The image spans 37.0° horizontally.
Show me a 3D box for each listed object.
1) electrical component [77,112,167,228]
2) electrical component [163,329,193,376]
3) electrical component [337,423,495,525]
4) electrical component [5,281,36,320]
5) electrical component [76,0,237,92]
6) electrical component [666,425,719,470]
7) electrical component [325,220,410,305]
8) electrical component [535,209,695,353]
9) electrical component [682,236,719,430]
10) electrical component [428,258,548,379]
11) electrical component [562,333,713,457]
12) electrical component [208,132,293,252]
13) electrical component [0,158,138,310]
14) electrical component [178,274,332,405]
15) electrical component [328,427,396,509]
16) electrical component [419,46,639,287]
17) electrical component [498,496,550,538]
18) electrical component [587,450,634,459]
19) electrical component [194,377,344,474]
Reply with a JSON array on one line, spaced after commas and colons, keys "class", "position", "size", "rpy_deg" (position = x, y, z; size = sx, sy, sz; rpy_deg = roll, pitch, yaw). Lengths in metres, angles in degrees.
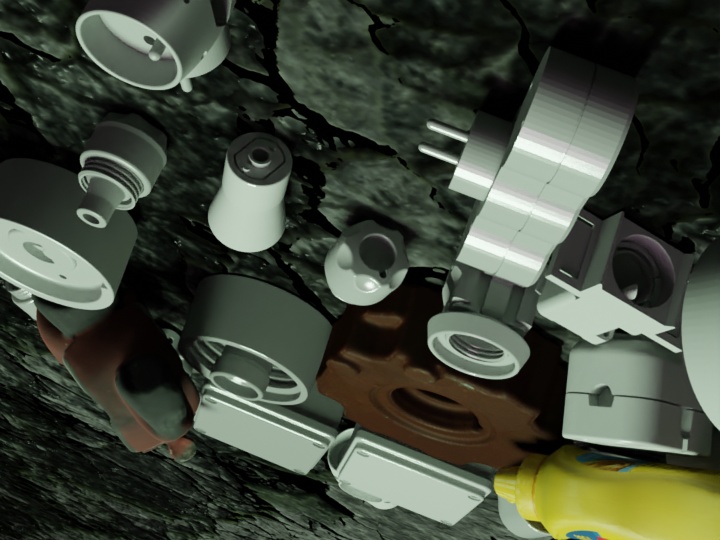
[{"class": "electrical component", "position": [-0.136, -0.053, 0.598], "size": [0.043, 0.062, 0.043], "rpy_deg": [17, 153, 9]}, {"class": "electrical component", "position": [-0.168, 0.068, 0.872], "size": [0.077, 0.043, 0.079], "rpy_deg": [38, 149, -30]}, {"class": "electrical component", "position": [0.045, 0.147, 0.848], "size": [0.109, 0.056, 0.108], "rpy_deg": [22, 154, 0]}, {"class": "electrical component", "position": [-0.250, 0.009, 0.824], "size": [0.043, 0.043, 0.062], "rpy_deg": [1, 146, 36]}, {"class": "electrical component", "position": [-0.074, -0.105, 0.437], "size": [0.043, 0.077, 0.079], "rpy_deg": [15, 153, 12]}, {"class": "electrical component", "position": [0.232, 0.112, 0.655], "size": [0.043, 0.043, 0.081], "rpy_deg": [32, 152, -19]}, {"class": "electrical component", "position": [0.000, 0.000, 0.619], "size": [0.043, 0.043, 0.062], "rpy_deg": [26, 155, -9]}, {"class": "electrical component", "position": [0.125, 0.008, 0.540], "size": [0.081, 0.042, 0.064], "rpy_deg": [30, 154, -14]}, {"class": "electrical component", "position": [0.186, 0.028, 0.466], "size": [0.108, 0.108, 0.060], "rpy_deg": [35, 157, -25]}, {"class": "electrical component", "position": [0.070, 0.023, 0.593], "size": [0.058, 0.057, 0.078], "rpy_deg": [21, 154, 1]}, {"class": "electrical component", "position": [0.156, 0.069, 0.594], "size": [0.054, 0.059, 0.095], "rpy_deg": [-1, 168, 40]}, {"class": "electrical component", "position": [-0.058, -0.044, 0.583], "size": [0.044, 0.044, 0.065], "rpy_deg": [22, 149, 0]}, {"class": "electrical component", "position": [-0.196, -0.028, 0.693], "size": [0.108, 0.060, 0.108], "rpy_deg": [17, 153, 9]}, {"class": "electrical component", "position": [-0.077, 0.057, 0.765], "size": [0.108, 0.060, 0.108], "rpy_deg": [17, 154, 9]}, {"class": "electrical component", "position": [0.023, 0.175, 0.930], "size": [0.079, 0.044, 0.077], "rpy_deg": [3, 148, 34]}, {"class": "electrical component", "position": [0.062, -0.047, 0.473], "size": [0.074, 0.052, 0.138], "rpy_deg": [21, 153, 1]}, {"class": "electrical component", "position": [0.137, 0.152, 0.726], "size": [0.079, 0.043, 0.077], "rpy_deg": [-18, 166, -7]}, {"class": "electrical component", "position": [0.181, 0.168, 0.794], "size": [0.099, 0.064, 0.099], "rpy_deg": [25, 170, 5]}, {"class": "electrical component", "position": [-0.072, 0.110, 0.865], "size": [0.109, 0.056, 0.108], "rpy_deg": [23, 154, -3]}]
